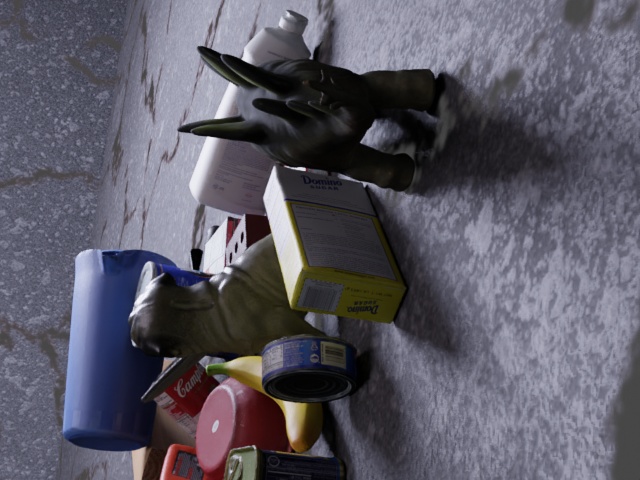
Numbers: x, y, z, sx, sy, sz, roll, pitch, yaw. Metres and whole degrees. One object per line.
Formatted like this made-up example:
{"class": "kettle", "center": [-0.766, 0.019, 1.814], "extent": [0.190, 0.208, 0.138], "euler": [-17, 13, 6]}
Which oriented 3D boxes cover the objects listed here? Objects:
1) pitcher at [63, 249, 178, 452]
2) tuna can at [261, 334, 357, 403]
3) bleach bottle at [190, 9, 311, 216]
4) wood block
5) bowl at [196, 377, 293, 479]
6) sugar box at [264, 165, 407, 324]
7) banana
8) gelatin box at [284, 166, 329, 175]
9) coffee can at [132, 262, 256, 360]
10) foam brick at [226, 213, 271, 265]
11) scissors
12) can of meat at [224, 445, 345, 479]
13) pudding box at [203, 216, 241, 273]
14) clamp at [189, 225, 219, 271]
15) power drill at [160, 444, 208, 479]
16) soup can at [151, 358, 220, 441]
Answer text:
{"class": "pitcher", "center": [-0.255, 0.143, 1.360], "extent": [0.145, 0.149, 0.243], "euler": [-21, 58, 45]}
{"class": "tuna can", "center": [-0.009, 0.115, 0.942], "extent": [0.086, 0.086, 0.034], "euler": [128, 146, -55]}
{"class": "bleach bottle", "center": [-0.069, -0.153, 1.281], "extent": [0.251, 0.102, 0.068], "euler": [-65, 28, 21]}
{"class": "wood block", "center": [-0.202, 0.256, 1.436], "extent": [0.206, 0.090, 0.090], "euler": [-114, 38, -60]}
{"class": "bowl", "center": [-0.088, 0.204, 1.133], "extent": [0.162, 0.055, 0.162], "euler": [-37, 46, 49]}
{"class": "sugar box", "center": [0.008, 0.001, 0.941], "extent": [0.176, 0.093, 0.048], "euler": [-109, 34, -58]}
{"class": "banana", "center": [-0.040, 0.154, 1.045], "extent": [0.198, 0.069, 0.037], "euler": [24, 138, 56]}
{"class": "gelatin box", "center": [-0.016, -0.055, 1.145], "extent": [0.073, 0.030, 0.089], "euler": [127, 147, -52]}
{"class": "coffee can", "center": [-0.146, 0.088, 1.281], "extent": [0.103, 0.140, 0.103], "euler": [-170, 90, -72]}
{"class": "foam brick", "center": [-0.075, 0.014, 1.249], "extent": [0.078, 0.051, 0.053], "euler": [122, 152, -48]}
{"class": "scissors", "center": [-0.090, 0.104, 1.097], "extent": [0.201, 0.096, 0.016], "euler": [-54, 34, -8]}
{"class": "can of meat", "center": [-0.034, 0.220, 0.960], "extent": [0.102, 0.083, 0.057], "euler": [146, 131, -66]}
{"class": "pudding box", "center": [-0.125, 0.030, 1.414], "extent": [0.114, 0.039, 0.090], "euler": [139, 139, -59]}
{"class": "clamp", "center": [-0.162, 0.065, 1.508], "extent": [0.120, 0.039, 0.171], "euler": [120, 150, -58]}
{"class": "power drill", "center": [-0.171, 0.337, 1.183], "extent": [0.184, 0.057, 0.188], "euler": [-89, 17, -67]}
{"class": "soup can", "center": [-0.141, 0.189, 1.242], "extent": [0.068, 0.102, 0.068], "euler": [-42, 11, 10]}
